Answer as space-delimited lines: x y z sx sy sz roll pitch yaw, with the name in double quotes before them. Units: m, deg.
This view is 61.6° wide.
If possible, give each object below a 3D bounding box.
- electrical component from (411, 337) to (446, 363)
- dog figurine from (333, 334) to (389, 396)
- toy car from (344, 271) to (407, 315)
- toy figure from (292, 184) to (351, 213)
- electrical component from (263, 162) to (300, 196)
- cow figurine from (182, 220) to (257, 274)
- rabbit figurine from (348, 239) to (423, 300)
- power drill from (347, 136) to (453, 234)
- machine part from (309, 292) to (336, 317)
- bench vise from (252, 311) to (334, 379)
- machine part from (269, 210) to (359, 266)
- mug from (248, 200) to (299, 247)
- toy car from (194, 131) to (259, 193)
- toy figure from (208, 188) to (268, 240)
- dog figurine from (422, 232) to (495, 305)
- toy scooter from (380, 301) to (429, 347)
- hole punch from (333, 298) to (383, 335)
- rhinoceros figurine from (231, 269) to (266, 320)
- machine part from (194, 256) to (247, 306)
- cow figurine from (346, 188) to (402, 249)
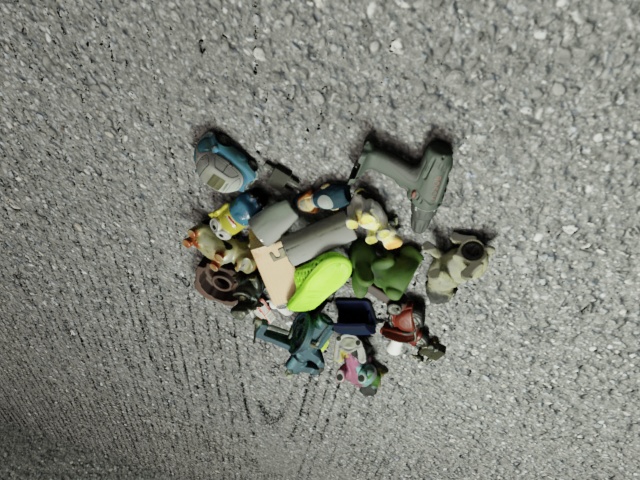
"electrical component" 0.312 0.319 1.535 0.078 0.045 0.102 33 135 -10
"dog figurine" 0.131 0.374 1.626 0.109 0.191 0.219 -10 162 25
"toy car" 0.136 0.117 1.374 0.202 0.089 0.053 30 132 -11
"toy figure" -0.003 -0.096 1.249 0.155 0.058 0.064 -9 90 30
"electrical component" -0.097 -0.144 1.259 0.094 0.021 0.063 31 136 -10
"cow figurine" -0.249 0.019 1.423 0.195 0.127 0.085 37 136 4
"rabbit figurine" 0.137 0.072 1.307 0.170 0.159 0.121 31 147 13
"power drill" 0.166 -0.122 1.139 0.207 0.086 0.231 23 135 4
"machine part" -0.008 0.176 1.518 0.084 0.039 0.138 19 123 -9
"bench vise" -0.082 0.271 1.451 0.240 0.129 0.223 24 124 -22
"machine part" -0.003 -0.004 1.270 0.243 0.079 0.079 -25 125 2
"mug" -0.102 -0.043 1.276 0.107 0.109 0.081 -35 77 7
"toy car" -0.227 -0.161 1.237 0.161 0.103 0.109 39 135 -14
"toy figure" -0.198 -0.063 1.336 0.180 0.089 0.082 -36 75 31
"dog figurine" 0.328 0.079 1.275 0.172 0.121 0.190 -3 150 18
"toy scooter" 0.223 0.229 1.464 0.135 0.075 0.183 3 138 20
"hole punch" 0.096 0.232 1.506 0.142 0.092 0.115 -5 134 21
"rhinoceros figurine" -0.190 0.137 1.451 0.073 0.190 0.111 0 120 18
"machine part" -0.279 0.115 1.558 0.179 0.056 0.179 10 134 10
"cow figurine" 0.128 -0.045 1.231 0.068 0.098 0.167 -23 140 32
